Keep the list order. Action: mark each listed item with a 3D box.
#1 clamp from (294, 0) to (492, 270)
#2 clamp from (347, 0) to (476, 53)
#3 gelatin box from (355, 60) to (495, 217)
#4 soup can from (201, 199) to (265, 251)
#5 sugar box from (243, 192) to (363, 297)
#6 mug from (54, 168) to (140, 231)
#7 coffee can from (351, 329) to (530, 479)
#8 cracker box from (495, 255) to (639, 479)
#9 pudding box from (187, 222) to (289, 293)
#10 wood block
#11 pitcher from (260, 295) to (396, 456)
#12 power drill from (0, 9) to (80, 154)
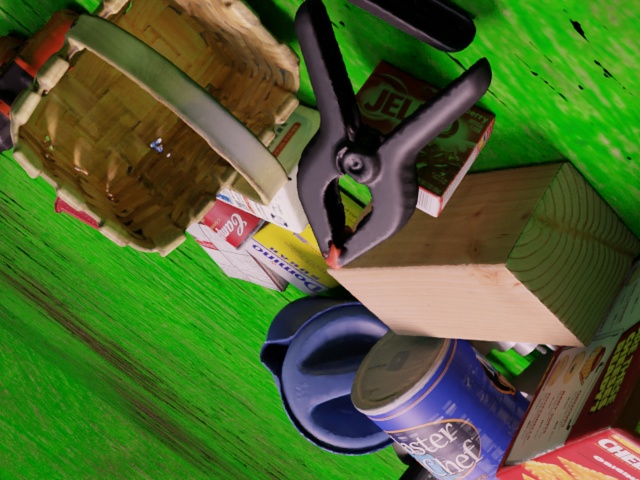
[{"bbox_3d":[0.020,-0.062,0.650,0.120,0.039,0.172,34,125,14],"label":"clamp"},{"bbox_3d":[-0.012,-0.173,0.624,0.210,0.036,0.164,14,154,43],"label":"clamp"},{"bbox_3d":[0.058,-0.068,0.698,0.089,0.073,0.030,30,158,15],"label":"gelatin box"},{"bbox_3d":[-0.094,-0.048,0.975,0.102,0.068,0.069,38,159,-8],"label":"soup can"},{"bbox_3d":[-0.006,0.002,0.983,0.093,0.048,0.176,37,158,-8],"label":"sugar box"},{"bbox_3d":[-0.222,-0.052,1.145,0.081,0.093,0.117,29,-170,0],"label":"mug"},{"bbox_3d":[0.109,0.141,0.878,0.140,0.102,0.103,44,157,-19],"label":"coffee can"},{"bbox_3d":[0.206,0.088,0.690,0.072,0.164,0.214,31,159,2],"label":"cracker box"},{"bbox_3d":[-0.085,0.002,1.111,0.090,0.039,0.113,13,152,42],"label":"pudding box"},{"bbox_3d":[0.110,0.012,0.772,0.090,0.090,0.206,43,157,-23],"label":"wood block"},{"bbox_3d":[0.023,0.120,1.031,0.149,0.145,0.243,60,174,-6],"label":"pitcher"},{"bbox_3d":[-0.288,-0.125,0.959,0.057,0.184,0.188,46,166,-26],"label":"power drill"}]
